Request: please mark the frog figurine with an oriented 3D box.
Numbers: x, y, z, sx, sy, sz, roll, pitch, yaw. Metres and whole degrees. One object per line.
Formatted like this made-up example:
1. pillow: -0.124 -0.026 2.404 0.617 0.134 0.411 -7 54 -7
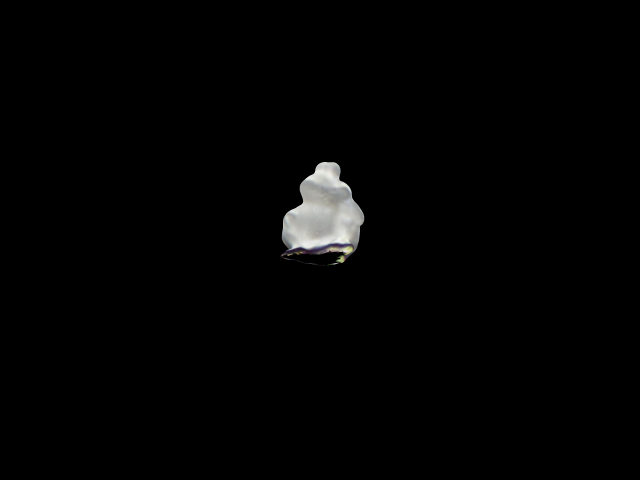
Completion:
1. frog figurine: 0.003 -0.043 0.850 0.136 0.162 0.121 -12 -24 29
